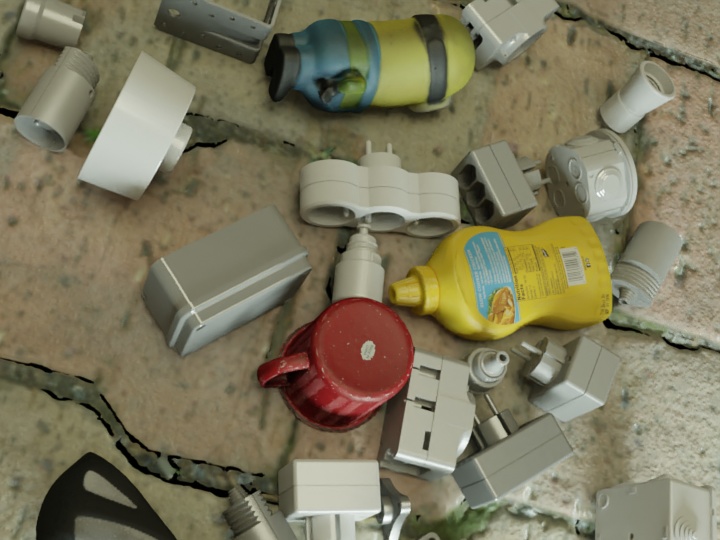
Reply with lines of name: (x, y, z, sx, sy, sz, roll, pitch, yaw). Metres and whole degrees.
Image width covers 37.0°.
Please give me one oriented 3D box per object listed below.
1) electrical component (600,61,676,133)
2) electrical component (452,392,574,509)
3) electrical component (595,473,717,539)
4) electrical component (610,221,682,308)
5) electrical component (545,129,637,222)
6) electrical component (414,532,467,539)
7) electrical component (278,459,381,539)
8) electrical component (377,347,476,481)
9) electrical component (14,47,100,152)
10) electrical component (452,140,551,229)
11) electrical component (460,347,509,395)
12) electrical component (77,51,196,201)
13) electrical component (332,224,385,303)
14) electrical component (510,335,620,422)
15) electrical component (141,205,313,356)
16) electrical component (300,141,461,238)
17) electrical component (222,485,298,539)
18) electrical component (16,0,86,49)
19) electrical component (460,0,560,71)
electrical component: (0.259, -0.160, 1.015, 0.044, 0.065, 0.044, 20, 49, -25)
electrical component: (0.111, 0.135, 0.857, 0.083, 0.047, 0.075, -25, 80, -26)
electrical component: (0.229, 0.213, 0.842, 0.048, 0.100, 0.099, 19, 64, -26)
electrical component: (0.253, -0.001, 0.964, 0.043, 0.043, 0.081, 37, 62, -3)
electrical component: (0.206, -0.082, 0.959, 0.051, 0.080, 0.080, -16, 76, -20)
electrical component: (0.070, 0.232, 0.799, 0.058, 0.057, 0.078, -27, 81, -27)
electrical component: (-0.022, 0.181, 0.791, 0.066, 0.047, 0.076, 4, 69, -18)
electrical component: (0.054, 0.114, 0.843, 0.056, 0.050, 0.089, 17, 65, -13)
electrical component: (-0.231, -0.137, 0.840, 0.043, 0.043, 0.081, 26, 63, -9)
electrical component: (0.133, -0.077, 0.947, 0.077, 0.047, 0.065, -19, 77, -24)
electrical component: (0.102, 0.079, 0.868, 0.035, 0.061, 0.035, 7, 68, -17)
electrical component: (-0.164, -0.104, 0.819, 0.060, 0.108, 0.108, 27, 63, -15)
electrical component: (0.000, 0.000, 0.873, 0.040, 0.040, 0.078, 12, 66, -15)
electrical component: (0.160, 0.081, 0.886, 0.077, 0.065, 0.047, 31, 63, -7)
electrical component: (-0.100, 0.009, 0.812, 0.113, 0.078, 0.057, -28, 79, -27)
electrical component: (0.017, -0.075, 0.901, 0.138, 0.052, 0.073, 6, 68, -18)
electrical component: (-0.071, 0.192, 0.771, 0.043, 0.043, 0.081, -27, 81, -27)
electrical component: (-0.247, -0.199, 0.861, 0.046, 0.040, 0.040, 18, 65, -19)
electrical component: (0.137, -0.231, 1.007, 0.089, 0.050, 0.055, -36, 85, -28)
